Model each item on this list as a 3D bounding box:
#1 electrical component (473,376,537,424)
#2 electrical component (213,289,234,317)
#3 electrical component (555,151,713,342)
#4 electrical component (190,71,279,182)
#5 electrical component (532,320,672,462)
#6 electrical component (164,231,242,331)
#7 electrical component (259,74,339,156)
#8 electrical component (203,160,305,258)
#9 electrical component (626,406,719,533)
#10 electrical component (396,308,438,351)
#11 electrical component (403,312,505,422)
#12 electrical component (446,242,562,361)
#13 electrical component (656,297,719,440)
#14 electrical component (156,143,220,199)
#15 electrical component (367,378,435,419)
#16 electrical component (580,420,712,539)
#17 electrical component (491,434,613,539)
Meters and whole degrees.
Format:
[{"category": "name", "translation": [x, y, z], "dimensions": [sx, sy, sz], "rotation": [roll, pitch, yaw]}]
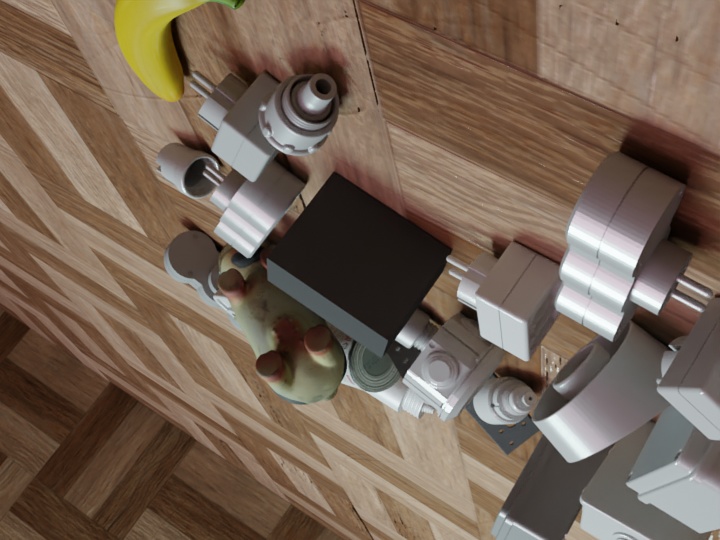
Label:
[{"category": "electrical component", "translation": [0.126, 0.110, 0.909], "dimensions": [0.040, 0.040, 0.078], "rotation": [39, 162, -9]}, {"category": "electrical component", "translation": [-0.093, 0.034, 1.094], "dimensions": [0.095, 0.059, 0.054], "rotation": [44, 161, -23]}, {"category": "electrical component", "translation": [0.149, -0.001, 0.564], "dimensions": [0.074, 0.052, 0.138], "rotation": [31, 162, 19]}, {"category": "electrical component", "translation": [-0.085, -0.108, 0.737], "dimensions": [0.077, 0.047, 0.066], "rotation": [38, 162, -5]}, {"category": "electrical component", "translation": [0.160, 0.080, 0.685], "dimensions": [0.064, 0.099, 0.099], "rotation": [43, 162, 0]}, {"category": "electrical component", "translation": [-0.143, 0.011, 1.141], "dimensions": [0.138, 0.052, 0.074], "rotation": [39, 162, -9]}, {"category": "electrical component", "translation": [-0.033, -0.101, 0.666], "dimensions": [0.048, 0.048, 0.062], "rotation": [39, 155, -8]}, {"category": "electrical component", "translation": [-0.097, -0.060, 0.874], "dimensions": [0.074, 0.052, 0.138], "rotation": [38, 162, -5]}, {"category": "electrical component", "translation": [0.223, 0.115, 0.680], "dimensions": [0.057, 0.078, 0.113], "rotation": [31, 162, 6]}, {"category": "electrical component", "translation": [0.050, 0.053, 0.917], "dimensions": [0.061, 0.035, 0.035], "rotation": [34, 162, -1]}, {"category": "electrical component", "translation": [0.076, 0.076, 0.856], "dimensions": [0.051, 0.080, 0.080], "rotation": [38, 163, 12]}, {"category": "electrical component", "translation": [0.091, 0.013, 0.718], "dimensions": [0.077, 0.047, 0.065], "rotation": [30, 161, 23]}, {"category": "electrical component", "translation": [0.195, 0.055, 0.598], "dimensions": [0.047, 0.065, 0.077], "rotation": [41, 162, -15]}, {"category": "electrical component", "translation": [-0.149, -0.087, 0.928], "dimensions": [0.046, 0.040, 0.040], "rotation": [29, 162, 41]}, {"category": "electrical component", "translation": [0.042, 0.120, 1.088], "dimensions": [0.081, 0.043, 0.043], "rotation": [31, 162, 17]}, {"category": "electrical component", "translation": [0.220, 0.170, 0.793], "dimensions": [0.100, 0.099, 0.048], "rotation": [28, 148, 26]}, {"category": "electrical component", "translation": [0.165, 0.190, 0.929], "dimensions": [0.056, 0.108, 0.108], "rotation": [29, 161, 14]}]
